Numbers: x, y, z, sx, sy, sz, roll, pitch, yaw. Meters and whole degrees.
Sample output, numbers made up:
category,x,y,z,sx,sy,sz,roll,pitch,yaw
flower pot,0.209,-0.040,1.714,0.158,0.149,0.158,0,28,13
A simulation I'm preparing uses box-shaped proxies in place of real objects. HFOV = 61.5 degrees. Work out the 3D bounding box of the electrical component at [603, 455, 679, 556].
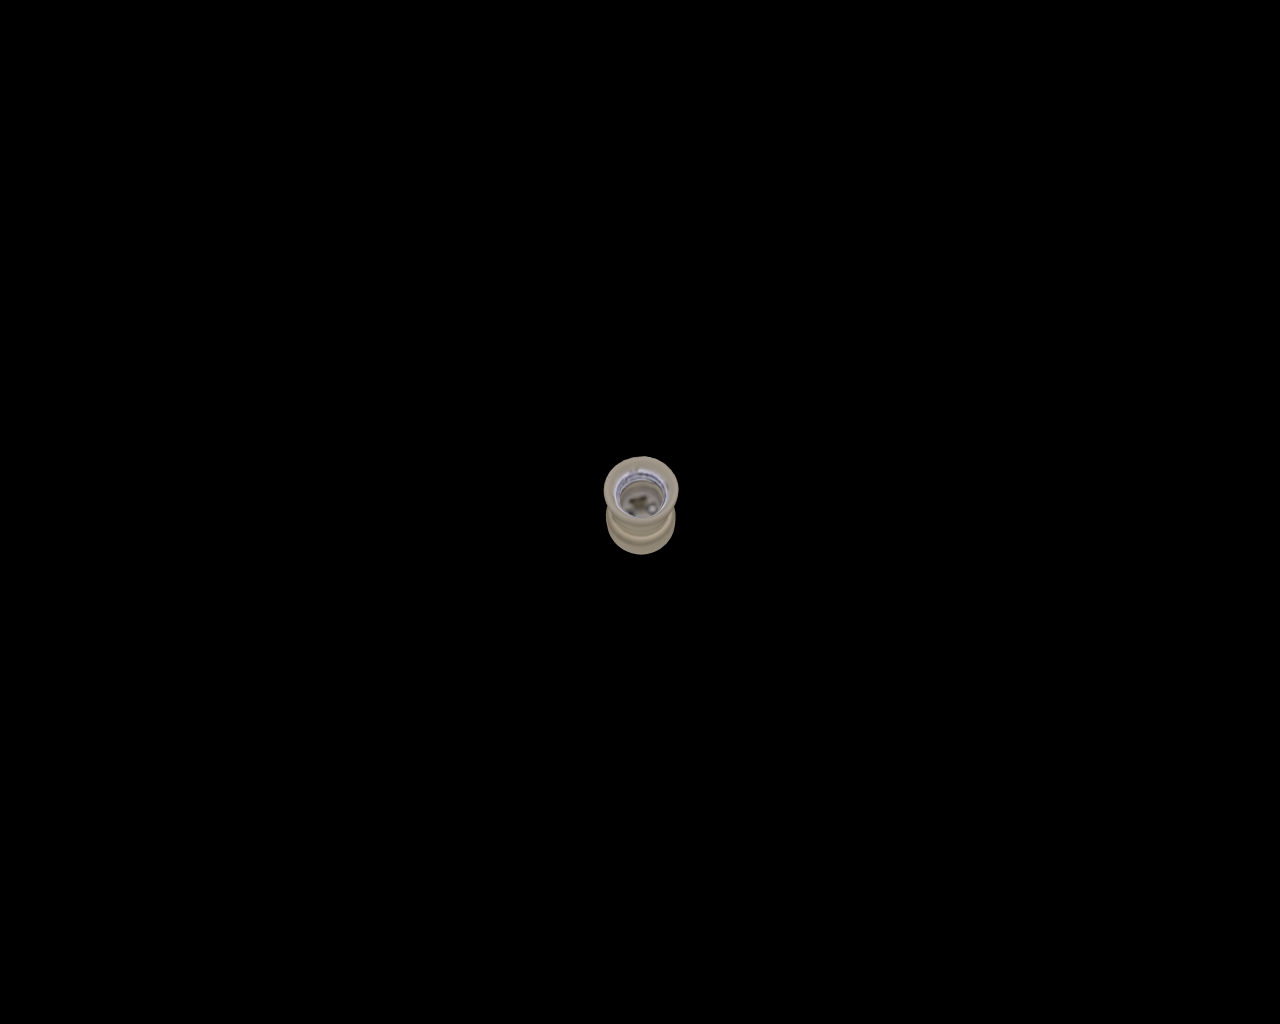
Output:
category,x,y,z,sx,sy,sz,roll,pitch,yaw
electrical component,0.001,-0.003,0.650,0.045,0.045,0.055,0,-25,0
